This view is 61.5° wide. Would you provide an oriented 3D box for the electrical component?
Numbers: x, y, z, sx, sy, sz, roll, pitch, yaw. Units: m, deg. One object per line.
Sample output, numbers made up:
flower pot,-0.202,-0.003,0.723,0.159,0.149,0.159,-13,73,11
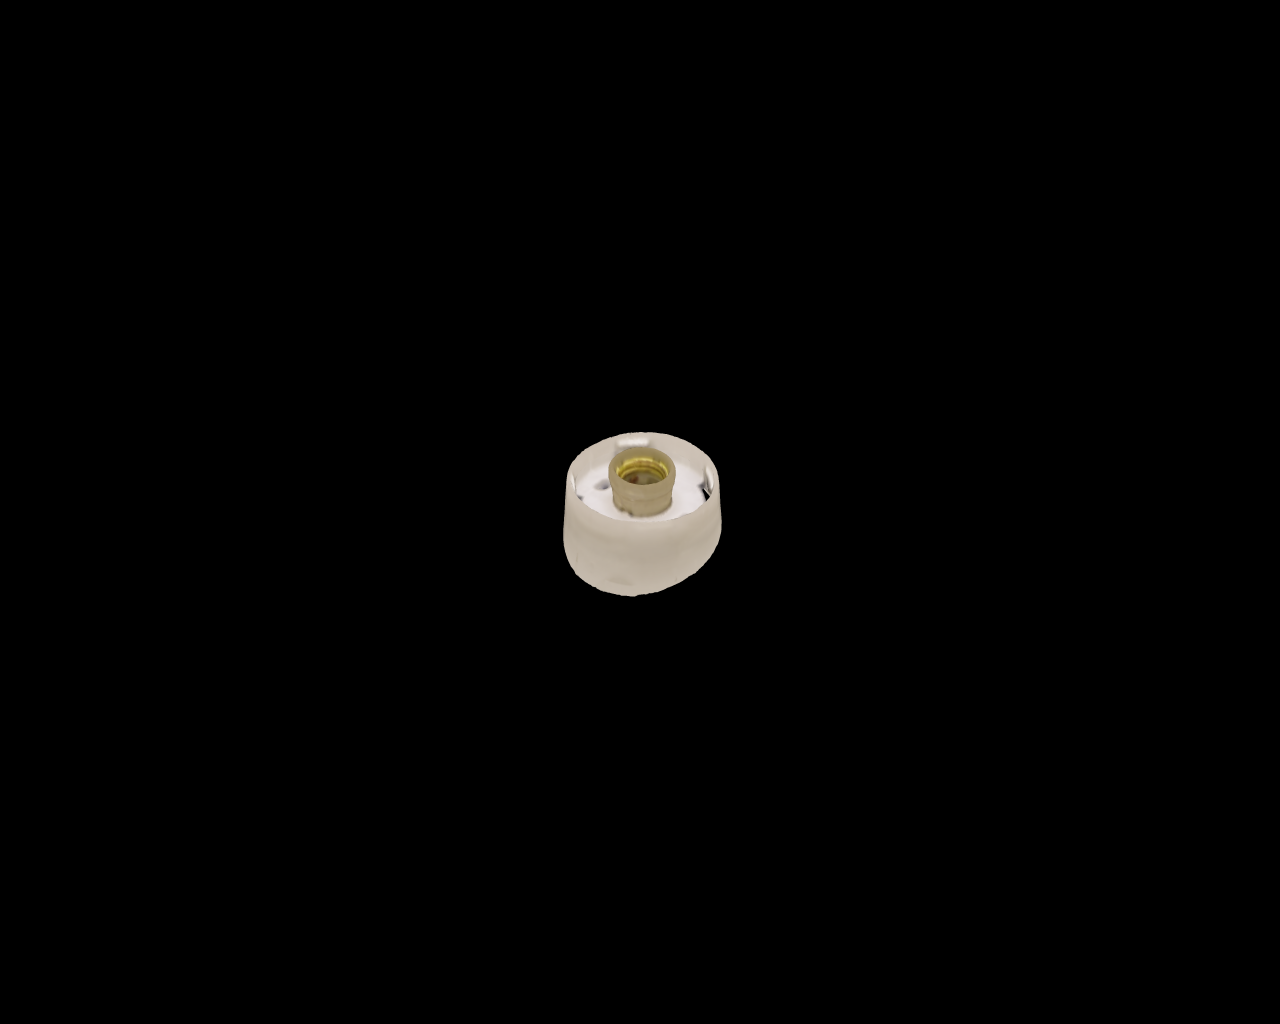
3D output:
electrical component,0.001,-0.003,0.650,0.099,0.064,0.099,0,39,0
